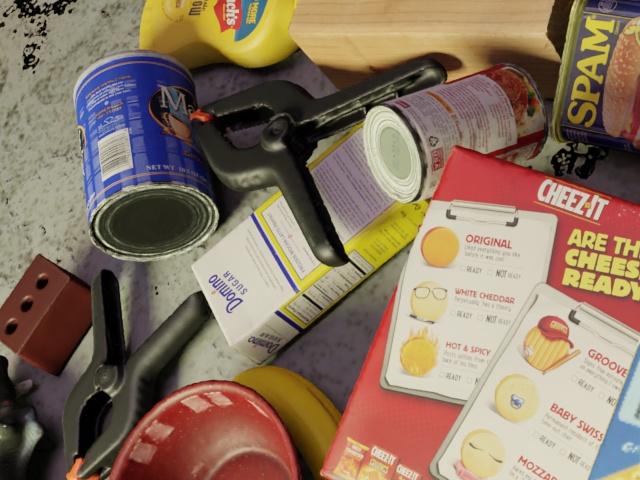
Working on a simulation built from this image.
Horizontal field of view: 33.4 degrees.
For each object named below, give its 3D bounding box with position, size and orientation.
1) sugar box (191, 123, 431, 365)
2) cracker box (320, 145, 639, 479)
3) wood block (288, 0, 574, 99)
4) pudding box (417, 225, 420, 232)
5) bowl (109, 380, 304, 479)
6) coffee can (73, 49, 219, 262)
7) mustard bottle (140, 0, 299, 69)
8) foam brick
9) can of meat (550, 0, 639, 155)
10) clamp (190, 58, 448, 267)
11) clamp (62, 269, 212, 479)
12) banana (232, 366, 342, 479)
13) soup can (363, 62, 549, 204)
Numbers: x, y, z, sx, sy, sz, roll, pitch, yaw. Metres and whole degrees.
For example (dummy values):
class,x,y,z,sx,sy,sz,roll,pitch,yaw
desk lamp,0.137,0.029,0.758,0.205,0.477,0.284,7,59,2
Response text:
class,x,y,z,sx,sy,sz,roll,pitch,yaw
sugar box,-0.005,0.001,0.781,0.176,0.048,0.093,-41,47,11
cracker box,0.118,0.074,0.617,0.164,0.072,0.214,22,90,28
wood block,0.093,-0.164,0.777,0.206,0.090,0.090,8,71,34
pudding box,0.124,0.023,0.694,0.114,0.039,0.090,-16,60,25
bowl,-0.064,0.175,0.690,0.162,0.055,0.162,-16,61,31
coffee can,-0.142,-0.068,0.866,0.103,0.102,0.140,-26,55,18
mustard bottle,-0.062,-0.193,0.909,0.192,0.058,0.096,5,69,33
foam brick,-0.225,0.062,0.882,0.053,0.051,0.078,29,83,39
can of meat,0.203,-0.104,0.683,0.084,0.057,0.102,17,106,33
clamp,-0.023,-0.063,0.779,0.210,0.036,0.164,8,65,39
clamp,-0.145,0.104,0.819,0.120,0.039,0.171,-3,71,38
banana,-0.006,0.142,0.719,0.198,0.037,0.070,42,114,41
soup can,0.088,-0.070,0.695,0.102,0.068,0.069,-21,47,-24
